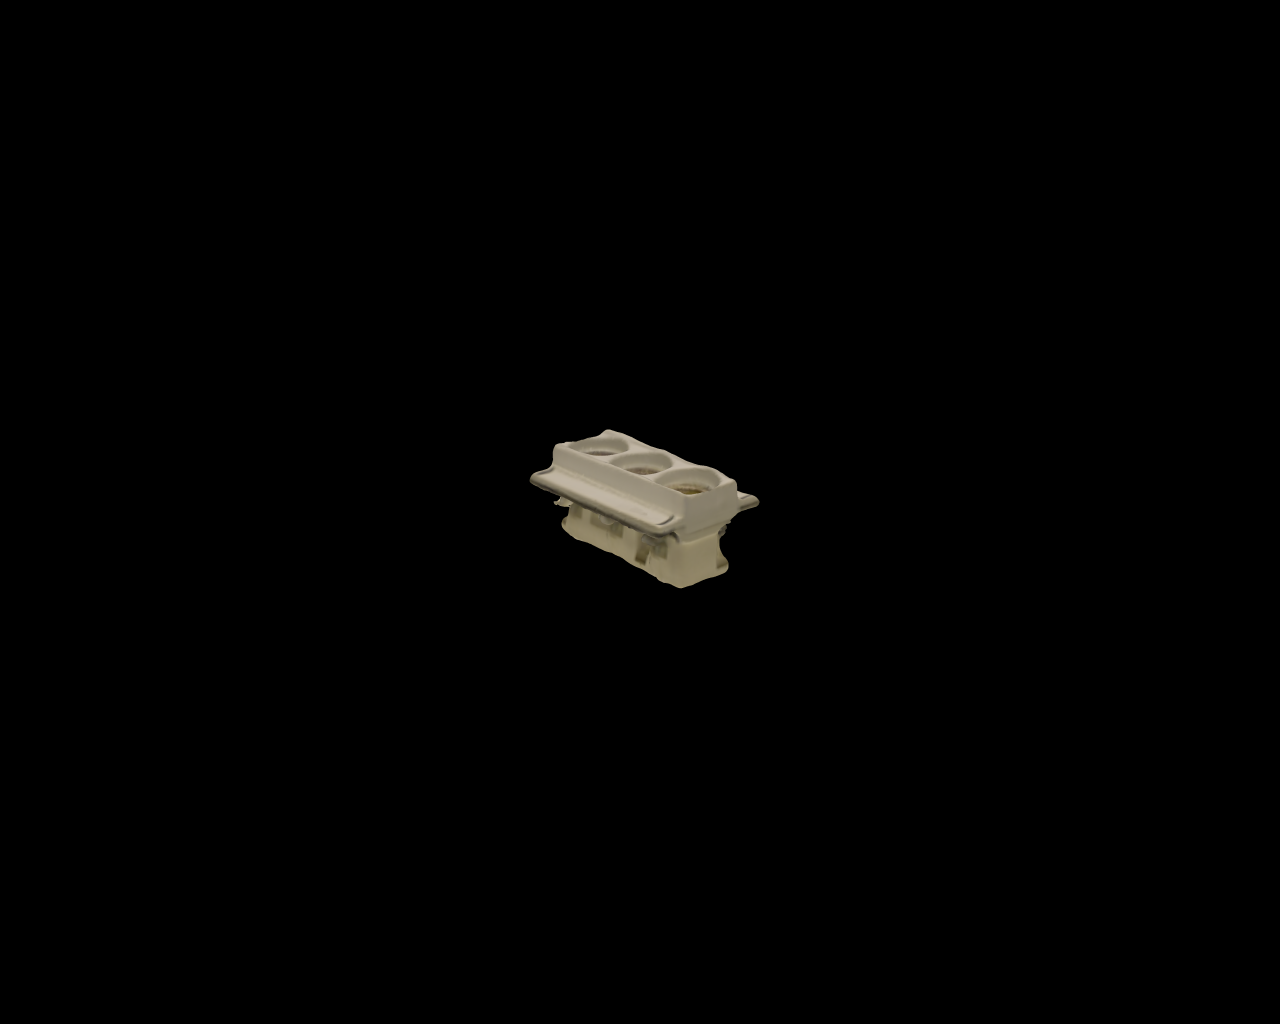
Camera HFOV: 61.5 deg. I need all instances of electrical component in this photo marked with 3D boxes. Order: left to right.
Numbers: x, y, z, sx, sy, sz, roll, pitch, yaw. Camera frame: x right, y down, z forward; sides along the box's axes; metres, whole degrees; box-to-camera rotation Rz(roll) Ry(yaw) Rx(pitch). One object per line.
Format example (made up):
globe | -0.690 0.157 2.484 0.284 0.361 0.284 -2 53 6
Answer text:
electrical component | 0.001 -0.003 0.650 0.079 0.063 0.121 -17 28 -37
